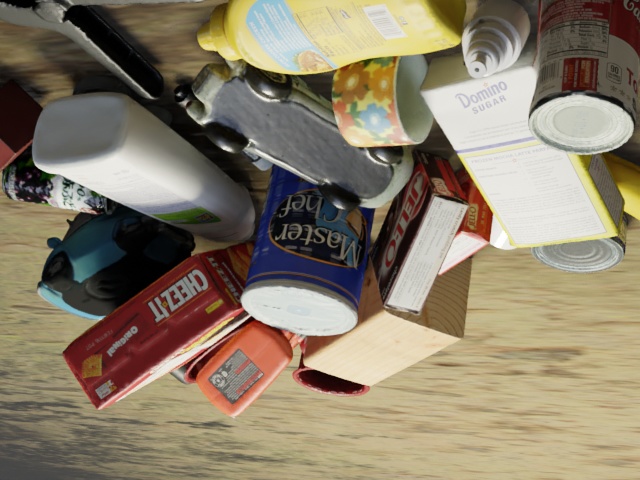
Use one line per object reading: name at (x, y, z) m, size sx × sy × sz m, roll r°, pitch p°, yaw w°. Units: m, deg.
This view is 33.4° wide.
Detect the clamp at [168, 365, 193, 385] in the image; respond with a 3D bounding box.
clamp at (-0.205, 0.122, 1.264) m, size 0.120 × 0.039 × 0.171 m, roll 14°, pitch 155°, yaw 4°

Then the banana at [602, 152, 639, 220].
banana at (0.248, -0.038, 0.886) m, size 0.197 × 0.037 × 0.070 m, roll 27°, pitch 150°, yaw -29°

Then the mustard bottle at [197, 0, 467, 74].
mustard bottle at (-0.004, -0.156, 0.728) m, size 0.192 × 0.058 × 0.096 m, roll -6°, pitch 148°, yaw 32°

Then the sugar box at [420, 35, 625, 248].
sugar box at (0.157, -0.070, 0.809) m, size 0.093 × 0.048 × 0.176 m, roll -8°, pitch 131°, yaw 34°

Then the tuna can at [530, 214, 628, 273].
tuna can at (0.234, -0.003, 0.967) m, size 0.086 × 0.033 × 0.086 m, roll 9°, pitch 154°, yaw 4°

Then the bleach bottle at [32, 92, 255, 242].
bleach bottle at (-0.140, -0.051, 0.971) m, size 0.103 × 0.068 × 0.250 m, roll -2°, pitch 160°, yaw 27°

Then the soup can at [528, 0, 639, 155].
soup can at (0.171, -0.115, 0.689) m, size 0.068 × 0.102 × 0.068 m, roll 9°, pitch 153°, yaw 4°

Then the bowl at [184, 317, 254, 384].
bowl at (-0.098, 0.101, 1.234) m, size 0.162 × 0.055 × 0.162 m, roll -29°, pitch 164°, yaw -9°

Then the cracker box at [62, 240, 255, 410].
cracker box at (-0.135, 0.075, 1.046) m, size 0.164 × 0.072 × 0.213 m, roll -36°, pitch 176°, yaw 10°

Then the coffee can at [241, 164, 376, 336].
coffee can at (-0.006, 0.001, 0.951) m, size 0.103 × 0.140 × 0.103 m, roll 9°, pitch 154°, yaw 4°

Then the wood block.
wood block at (0.067, 0.080, 1.138) m, size 0.090 × 0.090 × 0.206 m, roll 20°, pitch 153°, yaw -17°

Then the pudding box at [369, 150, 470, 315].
pudding box at (0.082, -0.007, 0.903) m, size 0.039 × 0.090 × 0.114 m, roll 14°, pitch 115°, yaw -12°

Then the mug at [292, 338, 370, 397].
mug at (0.013, 0.128, 1.264) m, size 0.093 × 0.081 × 0.117 m, roll -9°, pitch 147°, yaw 36°

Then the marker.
marker at (-0.083, -0.097, 0.923) m, size 0.020 × 0.020 × 0.121 m, roll -10°, pitch 147°, yaw 37°

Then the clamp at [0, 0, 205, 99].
clamp at (-0.183, -0.182, 0.773) m, size 0.209 × 0.036 × 0.165 m, roll 23°, pitch 151°, yaw -21°

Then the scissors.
scissors at (-0.230, -0.113, 0.953) m, size 0.202 × 0.016 × 0.096 m, roll 0°, pitch 154°, yaw 19°

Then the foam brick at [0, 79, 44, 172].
foam brick at (-0.285, -0.097, 0.950) m, size 0.051 × 0.053 × 0.078 m, roll 47°, pitch 142°, yaw -13°

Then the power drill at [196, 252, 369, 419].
power drill at (-0.034, 0.087, 1.059) m, size 0.057 × 0.187 × 0.185 m, roll 44°, pitch 114°, yaw 3°

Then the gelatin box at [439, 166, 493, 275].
gelatin box at (0.120, -0.019, 0.936) m, size 0.030 × 0.073 × 0.089 m, roll 20°, pitch 153°, yaw -15°
